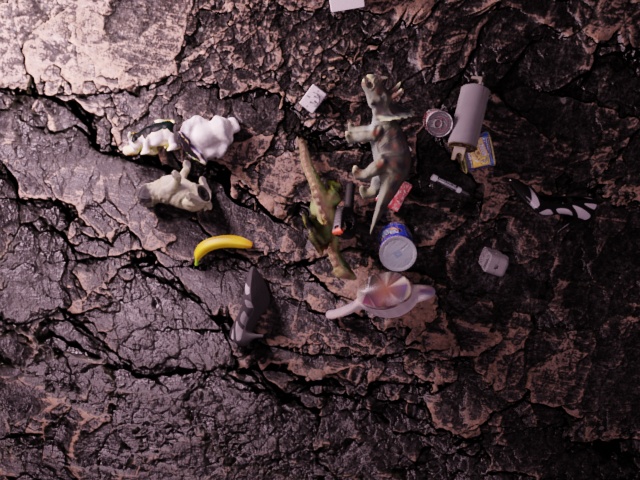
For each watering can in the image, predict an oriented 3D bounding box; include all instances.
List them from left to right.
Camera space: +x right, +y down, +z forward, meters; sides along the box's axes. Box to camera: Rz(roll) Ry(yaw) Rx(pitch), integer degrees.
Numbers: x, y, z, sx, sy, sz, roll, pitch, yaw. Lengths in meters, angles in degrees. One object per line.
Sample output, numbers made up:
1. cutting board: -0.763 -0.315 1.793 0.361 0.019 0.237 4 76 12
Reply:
1. watering can: 0.160 0.177 1.495 0.346 0.221 0.106 -14 67 12

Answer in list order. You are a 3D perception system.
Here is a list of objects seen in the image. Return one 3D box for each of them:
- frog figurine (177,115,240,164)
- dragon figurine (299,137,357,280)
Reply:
1. frog figurine: -0.311 -0.300 1.460 0.137 0.121 0.161 47 68 -1
2. dragon figurine: 0.004 -0.071 1.414 0.121 0.247 0.406 -22 105 16
